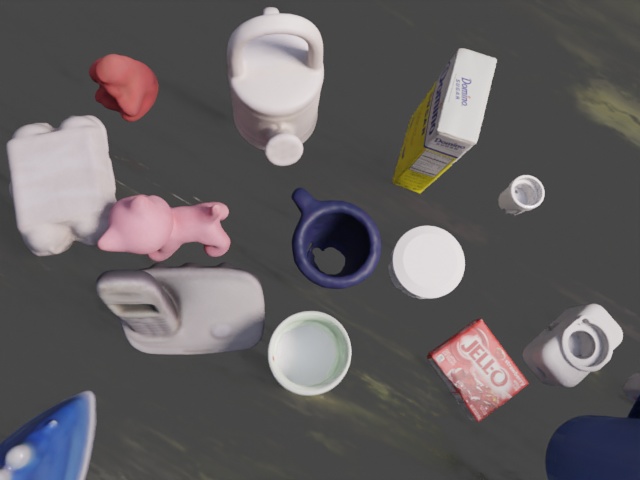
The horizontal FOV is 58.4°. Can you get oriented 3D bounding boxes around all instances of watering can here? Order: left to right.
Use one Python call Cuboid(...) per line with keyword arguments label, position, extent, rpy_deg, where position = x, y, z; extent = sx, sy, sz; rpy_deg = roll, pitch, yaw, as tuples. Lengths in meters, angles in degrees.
Cuboid(label="watering can", position=(-0.043, -0.165, 0.600), extent=(0.101, 0.194, 0.173), rpy_deg=(-27, 82, -9))

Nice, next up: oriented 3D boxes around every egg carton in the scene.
Cuboid(label="egg carton", position=(-0.276, -0.060, 0.622), extent=(0.107, 0.069, 0.150), rpy_deg=(-13, 80, -7))

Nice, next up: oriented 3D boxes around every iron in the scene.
Cuboid(label="iron", position=(-0.303, 0.256, 0.518), extent=(0.118, 0.141, 0.258), rpy_deg=(29, 78, 2))

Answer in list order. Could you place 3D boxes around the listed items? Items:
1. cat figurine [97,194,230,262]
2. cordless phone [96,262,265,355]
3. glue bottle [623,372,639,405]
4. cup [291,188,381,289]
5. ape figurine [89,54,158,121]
Cuboid(label="cat figurine", position=(-0.161, -0.018, 0.598), extent=(0.128, 0.117, 0.067), rpy_deg=(-8, 79, -6))
Cuboid(label="cordless phone", position=(-0.128, 0.062, 0.550), extent=(0.147, 0.185, 0.094), rpy_deg=(-4, 79, -5))
Cuboid(label="glue bottle", position=(0.388, 0.170, 0.579), extent=(0.078, 0.173, 0.037), rpy_deg=(39, 78, 4))
Cuboid(label="cup", position=(0.006, 0.002, 0.620), extent=(0.092, 0.095, 0.118), rpy_deg=(-36, 83, -11))
Cuboid(label="ape figurine", position=(-0.223, -0.177, 0.639), extent=(0.076, 0.092, 0.078), rpy_deg=(-20, 81, -8))
